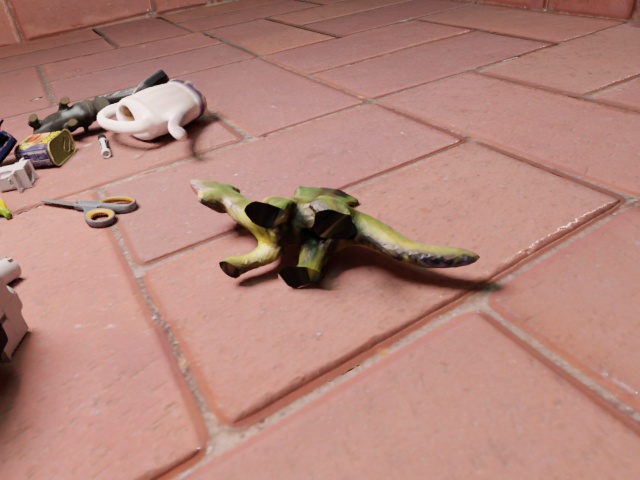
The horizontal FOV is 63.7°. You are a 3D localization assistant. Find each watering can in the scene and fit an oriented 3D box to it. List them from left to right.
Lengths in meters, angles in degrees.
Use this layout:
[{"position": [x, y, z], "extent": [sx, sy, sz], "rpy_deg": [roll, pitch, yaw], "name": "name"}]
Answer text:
[{"position": [-0.347, -0.282, 1.158], "extent": [0.349, 0.102, 0.228], "rpy_deg": [18, 40, 35], "name": "watering can"}]

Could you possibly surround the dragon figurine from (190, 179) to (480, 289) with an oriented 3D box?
[{"position": [0.002, -0.037, 0.733], "extent": [0.410, 0.120, 0.247], "rpy_deg": [7, 26, 6], "name": "dragon figurine"}]
